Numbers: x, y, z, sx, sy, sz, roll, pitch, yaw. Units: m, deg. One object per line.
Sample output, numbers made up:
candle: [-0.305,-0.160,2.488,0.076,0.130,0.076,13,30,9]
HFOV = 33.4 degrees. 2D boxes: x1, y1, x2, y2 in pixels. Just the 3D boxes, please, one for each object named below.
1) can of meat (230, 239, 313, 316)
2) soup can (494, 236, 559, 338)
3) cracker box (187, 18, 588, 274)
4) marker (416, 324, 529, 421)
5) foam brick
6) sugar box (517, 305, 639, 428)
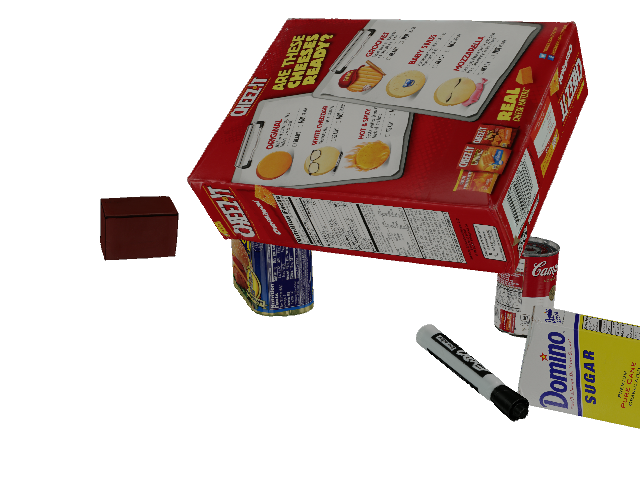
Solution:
can of meat: [-0.041,0.007,0.880,0.057,0.084,0.102,-8,20,-16]
soup can: [0.237,0.053,1.231,0.068,0.102,0.068,1,17,-1]
cracker box: [0.046,-0.068,0.695,0.214,0.164,0.072,7,-38,30]
marker: [0.112,0.097,0.790,0.020,0.020,0.121,0,23,-32]
foam brick: [-0.195,-0.014,1.144,0.078,0.051,0.053,-3,24,-16]
sugar box: [0.281,0.126,1.013,0.176,0.093,0.048,9,22,10]
